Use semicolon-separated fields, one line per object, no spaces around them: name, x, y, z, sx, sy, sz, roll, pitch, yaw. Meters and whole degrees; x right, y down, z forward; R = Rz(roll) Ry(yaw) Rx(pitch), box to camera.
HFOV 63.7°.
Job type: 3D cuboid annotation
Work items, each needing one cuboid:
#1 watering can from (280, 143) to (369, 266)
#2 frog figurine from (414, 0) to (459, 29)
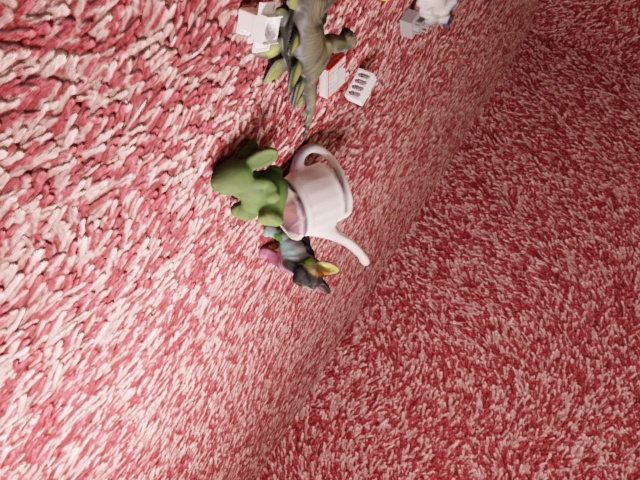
watering can;0.004;-0.064;1.272;0.227;0.103;0.346;-26;98;-35
frog figurine;0.312;-0.693;1.463;0.158;0.124;0.137;31;97;-35
